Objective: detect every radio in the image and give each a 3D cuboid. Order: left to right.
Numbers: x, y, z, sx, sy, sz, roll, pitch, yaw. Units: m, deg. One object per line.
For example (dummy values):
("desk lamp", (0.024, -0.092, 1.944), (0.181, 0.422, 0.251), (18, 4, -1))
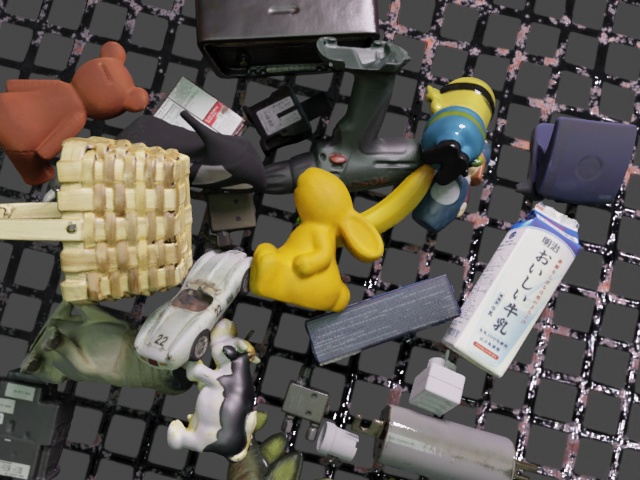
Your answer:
("radio", (-0.041, -0.274, 0.719), (0.230, 0.131, 0.073), (-2, 85, -1))

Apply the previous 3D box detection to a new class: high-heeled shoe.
("high-heeled shoe", (-0.190, -0.095, 0.722), (0.145, 0.249, 0.086), (44, 49, -36))

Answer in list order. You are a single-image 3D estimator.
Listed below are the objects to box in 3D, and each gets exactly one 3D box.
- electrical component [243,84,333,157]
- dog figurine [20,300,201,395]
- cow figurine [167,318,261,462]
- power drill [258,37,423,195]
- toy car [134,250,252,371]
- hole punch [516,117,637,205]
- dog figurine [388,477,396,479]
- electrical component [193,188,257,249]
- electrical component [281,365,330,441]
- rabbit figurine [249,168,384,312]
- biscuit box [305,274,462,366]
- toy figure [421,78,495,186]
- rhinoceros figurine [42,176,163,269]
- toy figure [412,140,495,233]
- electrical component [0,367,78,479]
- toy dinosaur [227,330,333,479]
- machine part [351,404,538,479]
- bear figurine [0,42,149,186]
("electrical component", (-0.039, -0.173, 0.753), (0.119, 0.048, 0.075), (-23, 86, -1))
("dog figurine", (-0.271, 0.160, 0.707), (0.190, 0.172, 0.121), (37, 54, -24))
("cow figurine", (-0.114, 0.179, 0.663), (0.098, 0.068, 0.167), (4, 65, 20))
("power drill", (0.026, -0.145, 0.689), (0.232, 0.086, 0.207), (-1, 124, -7))
("toy car", (-0.151, 0.078, 0.678), (0.074, 0.056, 0.202), (11, 43, 21))
("hole punch", (0.353, -0.107, 0.731), (0.142, 0.092, 0.115), (5, 89, -4))
("dog figurine", (0.113, 0.422, 0.672), (0.109, 0.191, 0.219), (-5, 55, 34))
("electrical component", (-0.130, -0.040, 0.742), (0.078, 0.045, 0.102), (-13, 86, -17))
("electrical component", (-0.017, 0.220, 0.729), (0.063, 0.021, 0.094), (17, 84, 1))
("rabbit figurine", (-0.001, -0.002, 0.673), (0.162, 0.122, 0.173), (12, 87, 4))
("biscuit box", (0.084, 0.105, 0.721), (0.203, 0.059, 0.062), (-18, 84, -1))
("toy figure", (0.181, -0.145, 0.700), (0.089, 0.180, 0.082), (0, 128, 19))
("rhinoceros figurine", (-0.290, -0.014, 0.728), (0.112, 0.073, 0.190), (-40, 88, 7))
("toy figure", (0.188, -0.080, 0.741), (0.064, 0.058, 0.154), (38, 84, -13))
("electrical component", (-0.392, 0.240, 0.707), (0.115, 0.058, 0.134), (12, 85, -1))
("toy dinosaur", (-0.072, 0.353, 0.658), (0.199, 0.105, 0.471), (-25, 69, 9))
("machine part", (0.159, 0.273, 0.699), (0.243, 0.079, 0.079), (15, 85, 1))
("bear figurine", (-0.339, -0.176, 0.731), (0.196, 0.132, 0.120), (-31, 87, -21))
